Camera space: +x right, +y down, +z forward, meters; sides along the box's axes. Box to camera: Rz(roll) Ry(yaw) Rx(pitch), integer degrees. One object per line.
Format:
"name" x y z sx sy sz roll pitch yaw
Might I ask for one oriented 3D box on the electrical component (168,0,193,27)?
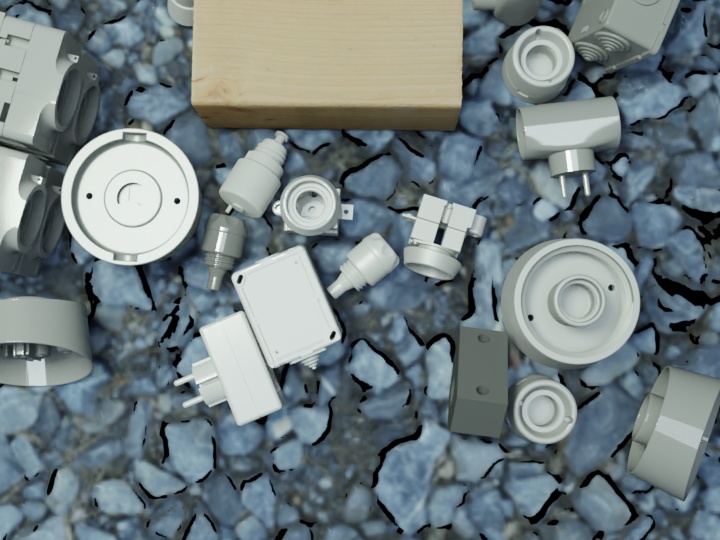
"electrical component" -0.139 -0.229 0.875 0.044 0.065 0.044 4 70 -10

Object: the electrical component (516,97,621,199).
"electrical component" 0.171 -0.097 0.873 0.077 0.043 0.079 -7 85 0

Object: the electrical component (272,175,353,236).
"electrical component" -0.039 -0.050 0.866 0.066 0.055 0.048 4 86 1

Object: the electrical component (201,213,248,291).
"electrical component" -0.113 -0.014 0.875 0.035 0.035 0.061 12 88 2

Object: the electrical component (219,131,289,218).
"electrical component" -0.082 -0.079 0.877 0.040 0.040 0.078 29 72 3

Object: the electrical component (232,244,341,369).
"electrical component" -0.055 0.034 0.861 0.062 0.061 0.096 -23 93 0

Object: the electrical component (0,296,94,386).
"electrical component" -0.260 0.055 0.842 0.099 0.099 0.064 -3 79 0

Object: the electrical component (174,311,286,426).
"electrical component" -0.110 0.085 0.861 0.076 0.047 0.083 -23 86 -1

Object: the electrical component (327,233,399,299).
"electrical component" 0.000 0.000 0.872 0.061 0.035 0.035 -40 86 0

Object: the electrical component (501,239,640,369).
"electrical component" 0.170 0.026 0.855 0.108 0.060 0.108 0 86 1

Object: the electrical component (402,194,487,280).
"electrical component" 0.063 -0.025 0.868 0.066 0.048 0.055 17 79 1

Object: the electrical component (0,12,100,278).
"electrical component" -0.264 -0.091 0.847 0.060 0.105 0.186 15 86 2

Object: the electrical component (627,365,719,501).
"electrical component" 0.248 0.125 0.831 0.064 0.099 0.099 21 86 8

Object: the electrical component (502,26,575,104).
"electrical component" 0.146 -0.168 0.877 0.055 0.047 0.055 0 86 1

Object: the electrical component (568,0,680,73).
"electrical component" 0.213 -0.213 0.854 0.048 0.100 0.099 24 86 -10

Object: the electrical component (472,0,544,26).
"electrical component" 0.112 -0.228 0.866 0.079 0.077 0.043 -1 86 1

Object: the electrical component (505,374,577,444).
"electrical component" 0.144 0.111 0.855 0.055 0.047 0.055 0 86 1

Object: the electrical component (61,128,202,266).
"electrical component" -0.179 -0.055 0.865 0.108 0.060 0.108 0 86 1
